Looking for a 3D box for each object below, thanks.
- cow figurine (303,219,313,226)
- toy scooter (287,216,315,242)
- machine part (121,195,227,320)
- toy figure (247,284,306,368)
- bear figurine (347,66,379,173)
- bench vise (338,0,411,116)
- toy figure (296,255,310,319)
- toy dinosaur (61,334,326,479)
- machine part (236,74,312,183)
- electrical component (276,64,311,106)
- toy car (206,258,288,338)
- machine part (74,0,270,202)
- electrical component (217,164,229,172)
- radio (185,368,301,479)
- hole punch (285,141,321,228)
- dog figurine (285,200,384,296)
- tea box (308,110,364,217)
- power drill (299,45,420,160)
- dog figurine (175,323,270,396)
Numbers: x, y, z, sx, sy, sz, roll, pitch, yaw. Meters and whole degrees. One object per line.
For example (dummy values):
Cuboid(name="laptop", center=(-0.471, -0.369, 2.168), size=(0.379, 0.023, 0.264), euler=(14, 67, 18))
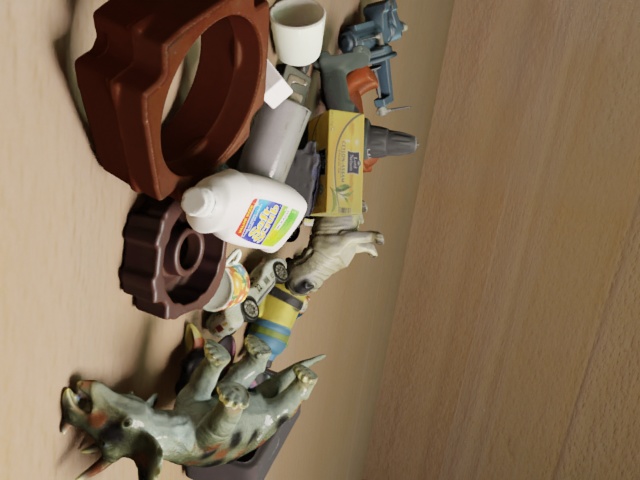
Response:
Cuboid(name="cow figurine", center=(0.018, -0.045, 1.195), size=(0.068, 0.098, 0.167), euler=(-64, 160, -19))
Cuboid(name="toy scooter", center=(-0.033, -0.093, 1.036), size=(0.135, 0.075, 0.184), euler=(87, 28, -43))
Cuboid(name="machine part", center=(-0.177, 0.011, 0.674), size=(0.179, 0.056, 0.179), euler=(12, 90, -72))
Cuboid(name="toy figure", center=(-0.085, 0.153, 1.022), size=(0.082, 0.089, 0.180), euler=(73, 30, -69))
Cuboid(name="bear figurine", center=(0.090, -0.245, 1.115), size=(0.196, 0.132, 0.120), euler=(62, 16, 3))
Cuboid(name="bench vise", center=(0.133, -0.408, 1.220), size=(0.223, 0.129, 0.240), euler=(-42, 125, -50))
Cuboid(name="toy figure", center=(-0.046, 0.111, 1.184), size=(0.064, 0.058, 0.154), euler=(6, 101, -34))
Cuboid(name="toy dinosaur", center=(-0.125, 0.232, 0.703), size=(0.192, 0.131, 0.404), euler=(-53, 149, 10))
Cuboid(name="machine part", center=(-0.078, -0.129, 0.807), size=(0.243, 0.079, 0.079), euler=(-69, 164, 8))
Cuboid(name="electrical component", center=(-0.051, -0.255, 0.909), size=(0.078, 0.045, 0.102), euler=(8, 93, -45))
Cuboid(name="toy car", center=(-0.117, 0.091, 0.897), size=(0.073, 0.056, 0.202), euler=(-35, -170, 34))
Cuboid(name="machine part", center=(-0.139, -0.157, 0.546), size=(0.201, 0.087, 0.200), euler=(-56, 167, -35))
Cuboid(name="electrical component", center=(-0.152, -0.096, 0.729), size=(0.094, 0.021, 0.063), euler=(41, 63, -72))
Cuboid(name="radio", center=(-0.126, 0.326, 0.946), size=(0.229, 0.131, 0.073), euler=(-51, 151, -56))
Cuboid(name="hole punch", center=(-0.057, -0.100, 0.892), size=(0.092, 0.116, 0.142), euler=(-32, 134, -78))
Cuboid(name="dog figurine", center=(-0.001, -0.003, 0.999), size=(0.191, 0.172, 0.121), euler=(-23, 153, -12))
Cuboid(name="tea box", center=(0.024, -0.125, 0.911), size=(0.098, 0.068, 0.169), euler=(176, -83, -68))
Cuboid(name="power drill", center=(0.064, -0.250, 1.007), size=(0.086, 0.232, 0.207), euler=(8, 78, -78))
Cuboid(name="dog figurine", center=(-0.147, 0.212, 0.836), size=(0.191, 0.109, 0.219), euler=(-44, 141, -51))
